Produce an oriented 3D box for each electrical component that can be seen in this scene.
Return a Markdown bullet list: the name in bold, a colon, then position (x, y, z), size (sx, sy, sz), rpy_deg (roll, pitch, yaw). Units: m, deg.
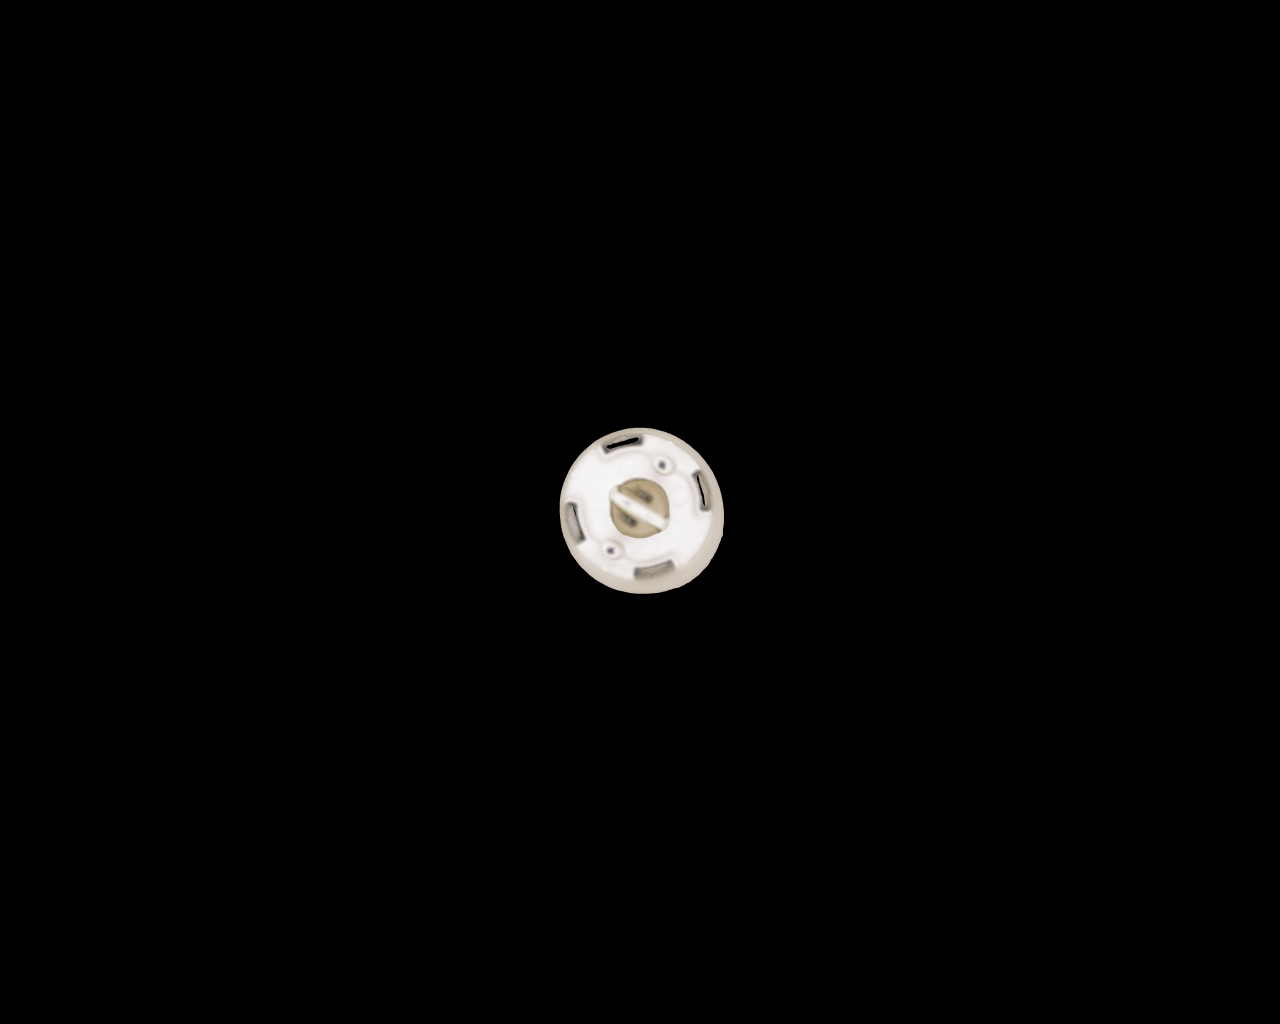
- **electrical component**: position (0.001, -0.003, 0.650), size (0.099, 0.099, 0.064), rpy_deg (0, 8, 0)
